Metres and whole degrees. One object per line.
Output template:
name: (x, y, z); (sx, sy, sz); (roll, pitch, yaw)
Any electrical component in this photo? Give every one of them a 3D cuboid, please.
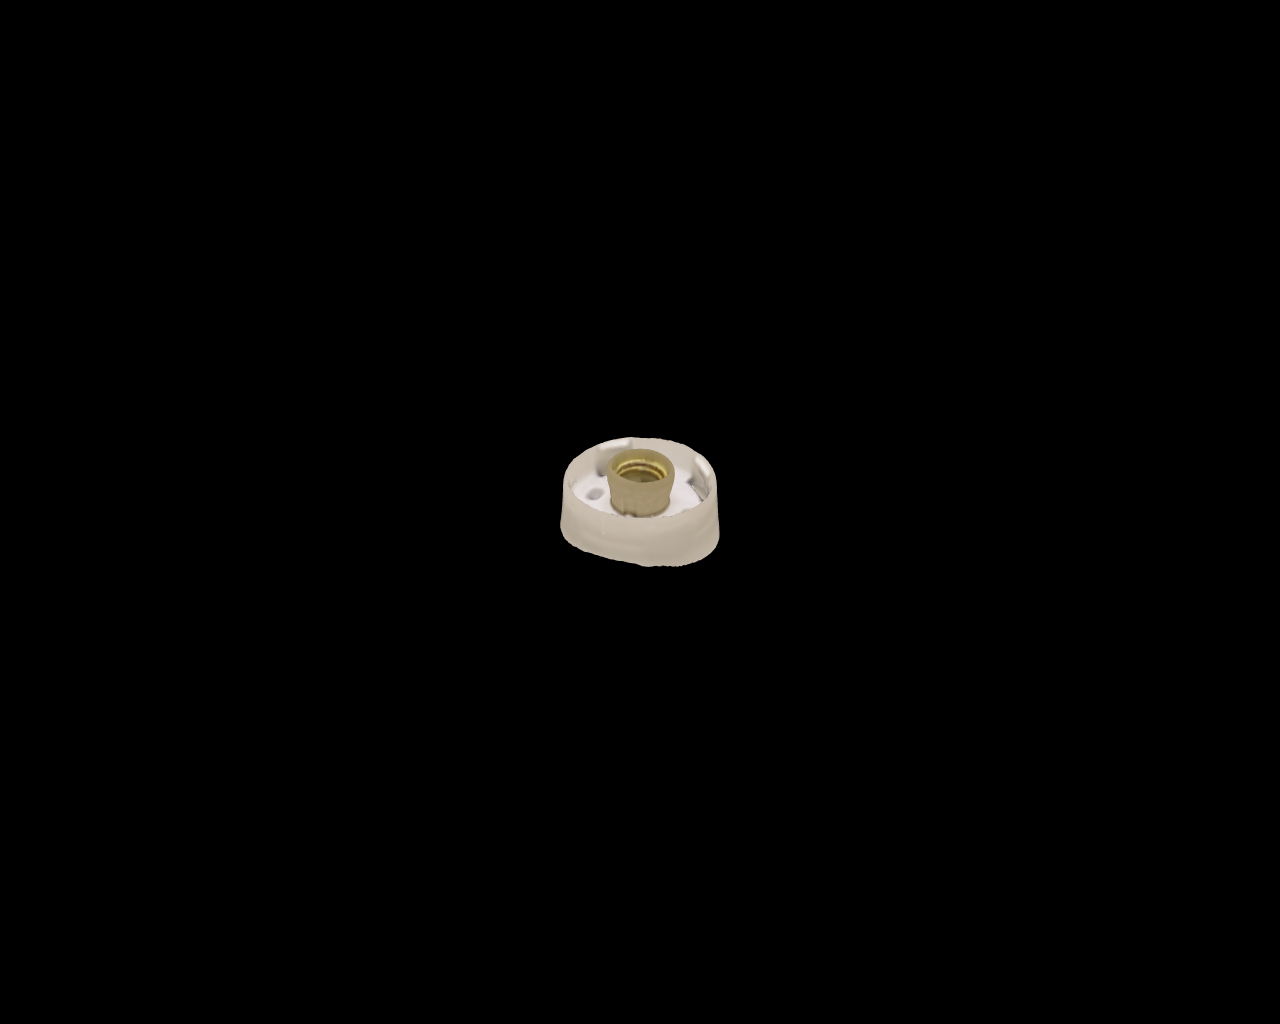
electrical component: (0.001, -0.003, 0.650); (0.099, 0.064, 0.099); (0, 35, 0)
